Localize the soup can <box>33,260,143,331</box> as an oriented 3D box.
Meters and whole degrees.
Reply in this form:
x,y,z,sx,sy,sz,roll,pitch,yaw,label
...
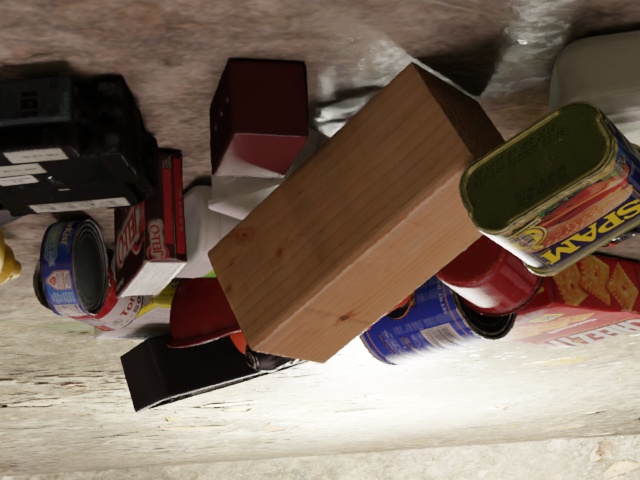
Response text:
x,y,z,sx,sy,sz,roll,pitch,yaw,label
-0.225,0.048,1.044,0.068,0.068,0.102,-8,162,15,soup can

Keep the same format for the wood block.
x,y,z,sx,sy,sz,roll,pitch,yaw,label
0.032,-0.012,0.741,0.206,0.090,0.090,-42,146,23,wood block

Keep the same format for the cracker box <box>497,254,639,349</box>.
x,y,z,sx,sy,sz,roll,pitch,yaw,label
0.262,0.070,1.194,0.213,0.072,0.164,10,159,-37,cracker box

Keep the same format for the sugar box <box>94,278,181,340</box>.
x,y,z,sx,sy,sz,roll,pitch,yaw,label
-0.176,0.072,1.167,0.093,0.048,0.177,5,164,-32,sugar box

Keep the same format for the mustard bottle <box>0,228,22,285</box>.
x,y,z,sx,sy,sz,roll,pitch,yaw,label
-0.328,0.005,0.907,0.096,0.058,0.191,-25,156,21,mustard bottle

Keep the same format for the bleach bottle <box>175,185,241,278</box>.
x,y,z,sx,sy,sz,roll,pitch,yaw,label
-0.006,0.001,0.950,0.250,0.068,0.103,3,163,-27,bleach bottle

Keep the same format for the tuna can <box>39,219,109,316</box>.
x,y,z,sx,sy,sz,roll,pitch,yaw,label
-0.217,0.025,0.945,0.034,0.086,0.086,-4,162,8,tuna can

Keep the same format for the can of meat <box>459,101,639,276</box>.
x,y,z,sx,sy,sz,roll,pitch,yaw,label
0.146,-0.031,0.650,0.102,0.057,0.083,-34,147,21,can of meat

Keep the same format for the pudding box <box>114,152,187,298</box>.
x,y,z,sx,sy,sz,roll,pitch,yaw,label
-0.136,-0.010,0.844,0.039,0.090,0.114,2,162,-19,pudding box

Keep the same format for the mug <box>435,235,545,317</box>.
x,y,z,sx,sy,sz,roll,pitch,yaw,label
0.159,0.008,0.974,0.117,0.093,0.081,-40,145,14,mug

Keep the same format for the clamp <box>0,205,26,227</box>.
x,y,z,sx,sy,sz,roll,pitch,yaw,label
-0.312,-0.026,0.781,0.209,0.036,0.165,3,134,-33,clamp

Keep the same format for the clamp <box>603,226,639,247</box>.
x,y,z,sx,sy,sz,roll,pitch,yaw,label
0.259,-0.018,0.946,0.120,0.039,0.171,-9,166,-4,clamp

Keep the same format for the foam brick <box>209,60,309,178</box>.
x,y,z,sx,sy,sz,roll,pitch,yaw,label
-0.042,-0.078,0.707,0.051,0.053,0.078,2,161,-15,foam brick

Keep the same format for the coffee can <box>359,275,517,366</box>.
x,y,z,sx,sy,sz,roll,pitch,yaw,label
0.118,0.068,1.111,0.102,0.103,0.141,12,156,-40,coffee can

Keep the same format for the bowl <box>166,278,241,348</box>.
x,y,z,sx,sy,sz,roll,pitch,yaw,label
-0.082,0.047,1.026,0.162,0.055,0.162,-21,-173,2,bowl

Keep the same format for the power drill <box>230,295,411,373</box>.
x,y,z,sx,sy,sz,roll,pitch,yaw,label
-0.023,0.080,1.066,0.184,0.057,0.188,-24,-172,-28,power drill
